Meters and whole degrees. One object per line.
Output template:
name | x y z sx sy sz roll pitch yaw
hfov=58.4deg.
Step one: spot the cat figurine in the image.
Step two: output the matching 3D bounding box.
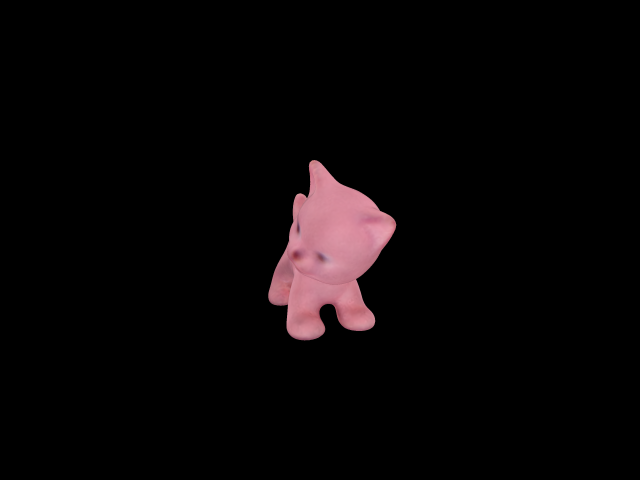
cat figurine | 0.004 0.001 0.400 0.067 0.118 0.127 -5 15 -18
